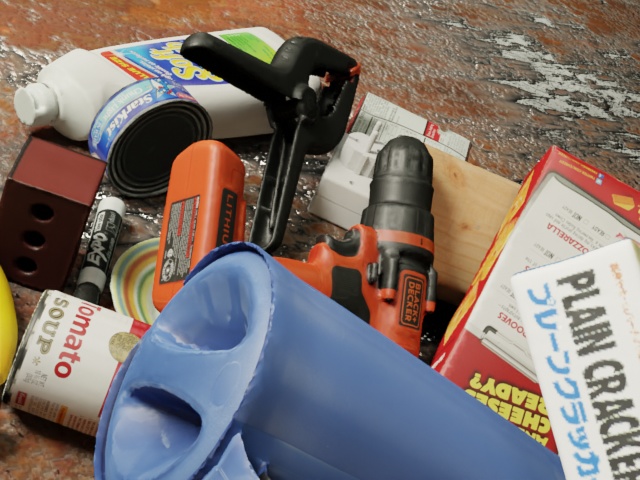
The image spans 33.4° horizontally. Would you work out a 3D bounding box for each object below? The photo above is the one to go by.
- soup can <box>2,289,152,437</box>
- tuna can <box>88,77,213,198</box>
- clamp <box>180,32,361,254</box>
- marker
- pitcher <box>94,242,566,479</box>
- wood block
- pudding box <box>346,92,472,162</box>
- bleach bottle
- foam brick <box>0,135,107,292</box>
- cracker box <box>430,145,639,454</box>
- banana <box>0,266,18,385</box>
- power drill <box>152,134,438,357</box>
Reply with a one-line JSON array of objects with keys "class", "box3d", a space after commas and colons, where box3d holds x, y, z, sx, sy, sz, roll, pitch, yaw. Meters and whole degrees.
[{"class": "soup can", "box3d": [-0.113, 0.074, 0.585, 0.102, 0.068, 0.068, 21, -3, -8]}, {"class": "tuna can", "box3d": [-0.121, -0.074, 0.764, 0.085, 0.086, 0.034, 0, 40, -48]}, {"class": "clamp", "box3d": [-0.022, -0.091, 0.820, 0.036, 0.164, 0.209, -6, 14, 32]}, {"class": "marker", "box3d": [-0.144, 0.013, 0.691, 0.020, 0.020, 0.121, 0, 36, 0]}, {"class": "pitcher", "box3d": [0.024, 0.118, 0.520, 0.242, 0.149, 0.145, 32, -35, -27]}, {"class": "wood block", "box3d": [0.138, 0.013, 0.796, 0.206, 0.090, 0.091, 23, -8, -7]}, {"class": "pudding box", "box3d": [0.076, -0.079, 0.953, 0.113, 0.039, 0.090, 24, 35, 0]}, {"class": "bleach bottle", "box3d": [-0.120, -0.115, 0.846, 0.250, 0.068, 0.103, -17, 54, -44]}, {"class": "foam brick", "box3d": [-0.170, -0.014, 0.657, 0.053, 0.078, 0.051, 19, 36, -11]}, {"class": "cracker box", "box3d": [0.170, 0.071, 0.689, 0.164, 0.213, 0.072, 29, -19, 3]}, {"class": "banana", "box3d": [-0.231, 0.009, 0.624, 0.198, 0.037, 0.069, 37, 53, 18]}, {"class": "power drill", "box3d": [-0.004, 0.001, 0.664, 0.187, 0.184, 0.057, 17, -20, -33]}]
